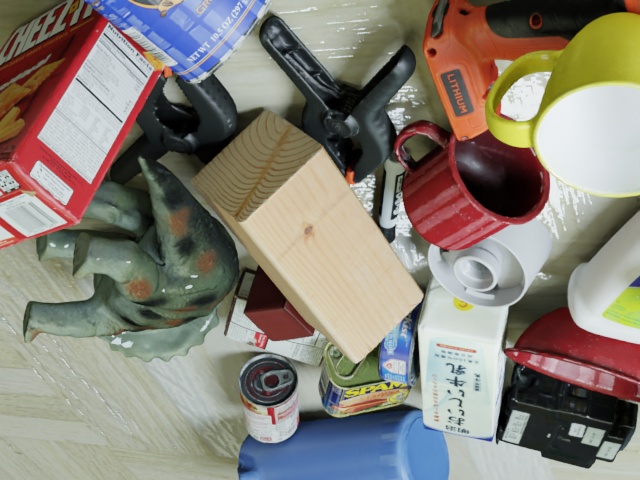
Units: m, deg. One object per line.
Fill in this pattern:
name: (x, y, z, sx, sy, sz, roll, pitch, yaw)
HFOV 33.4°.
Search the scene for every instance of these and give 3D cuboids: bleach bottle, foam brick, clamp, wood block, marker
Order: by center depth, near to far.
bleach bottle: (0.288, -0.008, 0.818, 0.102, 0.068, 0.251, 14, 144, -6)
clamp: (0.028, -0.102, 0.823, 0.120, 0.039, 0.171, 17, 154, 28)
wood block: (-0.005, 0.001, 0.908, 0.090, 0.090, 0.206, 37, 168, 47)
clamp: (-0.105, -0.088, 0.909, 0.164, 0.036, 0.210, 16, 149, 2)
marker: (0.061, -0.035, 0.922, 0.020, 0.020, 0.121, 13, 145, 7)
foam brick: (-0.031, 0.052, 1.033, 0.051, 0.078, 0.053, -11, 136, 33)

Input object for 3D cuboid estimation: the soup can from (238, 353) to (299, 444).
soup can: (-0.058, 0.186, 1.240, 0.068, 0.068, 0.102, 12, 146, 9)

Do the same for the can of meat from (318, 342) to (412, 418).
can of meat: (0.050, 0.140, 1.113, 0.102, 0.057, 0.084, -9, 150, -12)

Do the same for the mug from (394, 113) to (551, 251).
mug: (0.107, -0.048, 0.825, 0.117, 0.093, 0.082, 34, 147, -13)

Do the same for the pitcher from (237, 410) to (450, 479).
pitcher: (0.035, 0.272, 1.281, 0.243, 0.149, 0.145, -17, 118, 35)

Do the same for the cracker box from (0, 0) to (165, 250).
cracker box: (-0.209, -0.093, 0.793, 0.164, 0.213, 0.072, -15, 132, 38)

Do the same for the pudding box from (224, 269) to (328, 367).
pudding box: (-0.039, 0.083, 1.115, 0.113, 0.039, 0.090, 17, 144, -3)

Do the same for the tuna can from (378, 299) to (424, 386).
tuna can: (0.082, 0.097, 1.036, 0.034, 0.086, 0.086, 10, 145, 14)

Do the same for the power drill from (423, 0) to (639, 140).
power drill: (0.176, -0.116, 0.726, 0.188, 0.057, 0.184, -5, 135, 25)

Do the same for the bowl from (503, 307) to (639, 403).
bowl: (0.251, 0.101, 0.964, 0.162, 0.055, 0.162, 19, 171, 3)

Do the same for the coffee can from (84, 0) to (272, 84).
coffee can: (-0.112, -0.187, 0.716, 0.140, 0.102, 0.103, 37, 141, -25)
